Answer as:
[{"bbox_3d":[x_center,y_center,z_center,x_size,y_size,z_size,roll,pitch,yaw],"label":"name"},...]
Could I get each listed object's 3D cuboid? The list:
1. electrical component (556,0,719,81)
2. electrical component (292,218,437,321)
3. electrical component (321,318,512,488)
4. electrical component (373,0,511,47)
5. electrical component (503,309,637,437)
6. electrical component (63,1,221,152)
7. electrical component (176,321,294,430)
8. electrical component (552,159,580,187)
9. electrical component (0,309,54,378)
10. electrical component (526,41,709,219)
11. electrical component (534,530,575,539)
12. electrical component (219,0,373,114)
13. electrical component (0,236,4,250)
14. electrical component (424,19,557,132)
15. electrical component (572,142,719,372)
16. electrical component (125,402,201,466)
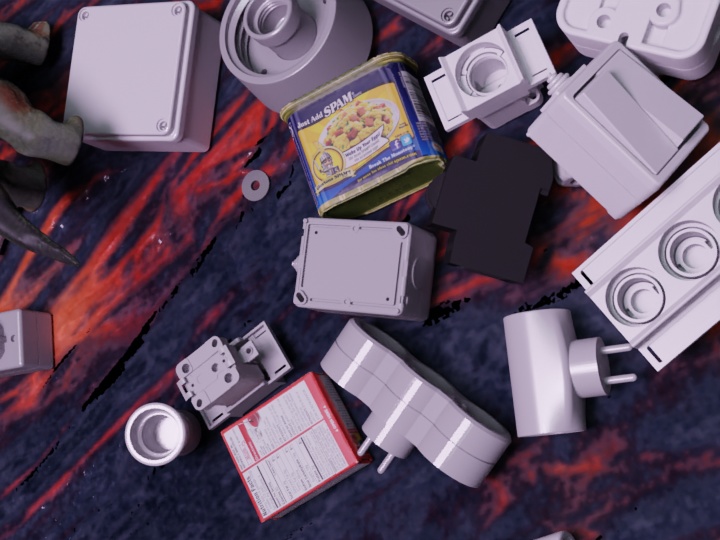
[{"bbox_3d":[0.180,-0.158,0.681,0.095,0.059,0.053,20,91,26],"label":"electrical component"},{"bbox_3d":[0.000,0.000,0.741,0.096,0.061,0.061,4,84,26],"label":"electrical component"},{"bbox_3d":[0.026,0.100,0.719,0.138,0.052,0.073,38,99,25],"label":"electrical component"},{"bbox_3d":[0.060,-0.225,0.749,0.109,0.056,0.108,34,97,25],"label":"electrical component"},{"bbox_3d":[0.134,0.063,0.678,0.079,0.044,0.077,-10,78,24],"label":"electrical component"},{"bbox_3d":[-0.170,-0.150,0.847,0.109,0.056,0.108,4,84,26],"label":"electrical component"},{"bbox_3d":[-0.095,0.075,0.774,0.081,0.064,0.042,-39,67,16],"label":"electrical component"},{"bbox_3d":[0.139,-0.087,0.704,0.035,0.035,0.061,-16,74,23],"label":"electrical component"},{"bbox_3d":[-0.298,0.059,0.865,0.066,0.077,0.047,-11,78,24],"label":"electrical component"},{"bbox_3d":[0.153,-0.091,0.655,0.096,0.061,0.062,44,65,3],"label":"electrical component"},{"bbox_3d":[0.102,0.190,0.677,0.065,0.044,0.044,-14,77,28],"label":"electrical component"},{"bbox_3d":[-0.052,-0.174,0.784,0.108,0.060,0.108,-9,71,26],"label":"electrical component"},{"bbox_3d":[-0.314,-0.043,0.908,0.044,0.044,0.065,25,98,26],"label":"electrical component"},{"bbox_3d":[0.090,-0.126,0.716,0.081,0.064,0.042,-26,74,20],"label":"electrical component"},{"bbox_3d":[0.202,-0.008,0.646,0.121,0.063,0.078,-43,67,14],"label":"electrical component"},{"bbox_3d":[-0.141,0.120,0.788,0.044,0.065,0.044,-1,82,7],"label":"electrical component"}]
